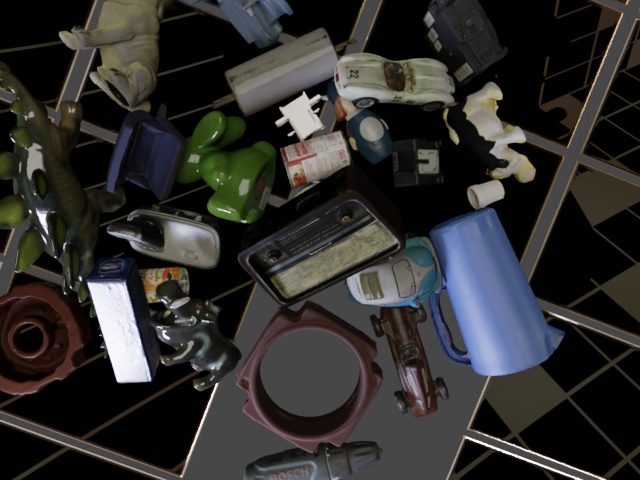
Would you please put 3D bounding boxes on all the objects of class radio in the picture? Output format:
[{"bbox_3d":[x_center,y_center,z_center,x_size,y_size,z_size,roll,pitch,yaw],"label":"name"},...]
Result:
[{"bbox_3d":[-0.002,-0.002,0.797,0.230,0.073,0.131,-29,121,22],"label":"radio"}]

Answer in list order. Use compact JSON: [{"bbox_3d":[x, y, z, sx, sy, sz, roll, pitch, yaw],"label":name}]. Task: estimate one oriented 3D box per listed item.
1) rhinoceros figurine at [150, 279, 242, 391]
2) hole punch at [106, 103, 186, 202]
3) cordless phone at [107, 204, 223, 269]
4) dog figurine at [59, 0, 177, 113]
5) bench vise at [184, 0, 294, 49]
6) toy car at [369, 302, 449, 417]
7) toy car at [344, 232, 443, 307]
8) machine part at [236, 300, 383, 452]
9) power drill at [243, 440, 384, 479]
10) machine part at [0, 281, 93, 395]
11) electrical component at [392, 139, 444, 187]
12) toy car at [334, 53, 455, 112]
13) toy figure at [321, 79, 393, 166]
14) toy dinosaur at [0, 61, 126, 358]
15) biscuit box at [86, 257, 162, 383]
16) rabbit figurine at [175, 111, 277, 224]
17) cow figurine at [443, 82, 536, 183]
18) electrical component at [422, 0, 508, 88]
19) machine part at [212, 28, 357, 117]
[{"bbox_3d":[-0.194,0.144,0.829,0.112,0.073,0.190,-32,118,1],"label":"rhinoceros figurine"},{"bbox_3d":[-0.272,-0.130,0.802,0.092,0.116,0.142,5,118,-38],"label":"hole punch"},{"bbox_3d":[-0.223,-0.007,0.793,0.147,0.184,0.088,14,89,-2],"label":"cordless phone"},{"bbox_3d":[-0.268,-0.310,0.827,0.190,0.121,0.172,-46,137,-20],"label":"dog figurine"},{"bbox_3d":[-0.097,-0.417,0.787,0.240,0.129,0.223,-38,109,11],"label":"bench vise"},{"bbox_3d":[0.148,0.195,0.881,0.089,0.053,0.202,-17,92,-4],"label":"toy car"},{"bbox_3d":[0.099,0.055,0.827,0.162,0.103,0.109,-11,95,25],"label":"toy car"},{"bbox_3d":[-0.016,0.216,0.860,0.201,0.087,0.201,33,91,-3],"label":"machine part"},{"bbox_3d":[-0.006,0.437,0.877,0.232,0.086,0.207,-4,97,0],"label":"power drill"},{"bbox_3d":[-0.459,0.153,0.861,0.179,0.056,0.179,0,92,-2],"label":"machine part"},{"bbox_3d":[0.141,-0.117,0.832,0.119,0.048,0.074,-12,97,-40],"label":"electrical component"},{"bbox_3d":[0.119,-0.242,0.825,0.202,0.056,0.073,-2,75,-19],"label":"toy car"},{"bbox_3d":[0.062,-0.194,0.854,0.064,0.058,0.154,-35,93,-38],"label":"toy figure"},{"bbox_3d":[-0.375,-0.034,0.782,0.105,0.199,0.470,-6,127,10],"label":"toy dinosaur"},{"bbox_3d":[-0.295,0.124,0.819,0.059,0.063,0.202,-2,120,0],"label":"biscuit box"},{"bbox_3d":[-0.163,-0.116,0.824,0.170,0.121,0.159,20,100,12],"label":"rabbit figurine"},{"bbox_3d":[0.270,-0.153,0.853,0.098,0.068,0.167,-28,91,6],"label":"cow figurine"},{"bbox_3d":[0.213,-0.311,0.819,0.058,0.115,0.134,-34,96,-1],"label":"electrical component"},{"bbox_3d":[-0.057,-0.260,0.835,0.243,0.079,0.079,-26,94,0],"label":"machine part"}]
